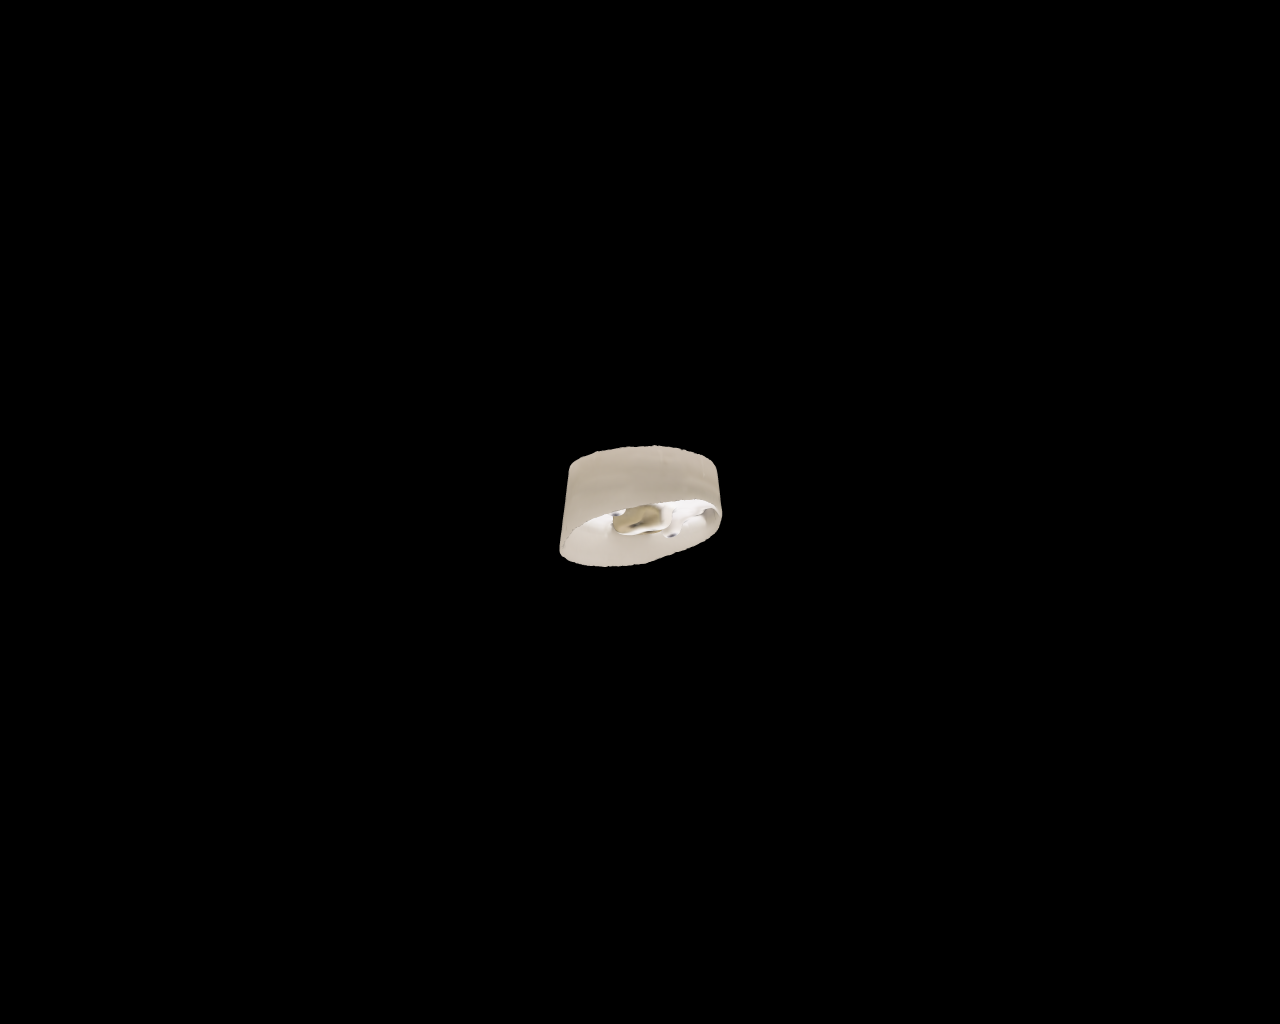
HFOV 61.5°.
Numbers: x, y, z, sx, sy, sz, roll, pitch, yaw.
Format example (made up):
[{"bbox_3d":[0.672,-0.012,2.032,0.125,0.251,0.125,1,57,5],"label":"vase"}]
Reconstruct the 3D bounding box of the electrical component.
[{"bbox_3d":[0.001,-0.003,0.650,0.099,0.064,0.099,0,-15,0],"label":"electrical component"}]
